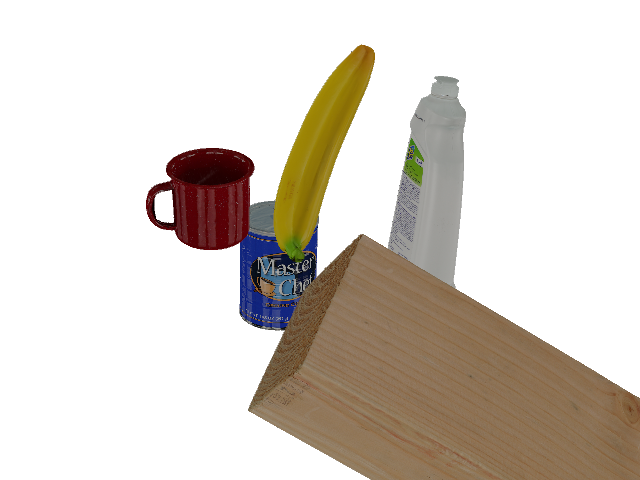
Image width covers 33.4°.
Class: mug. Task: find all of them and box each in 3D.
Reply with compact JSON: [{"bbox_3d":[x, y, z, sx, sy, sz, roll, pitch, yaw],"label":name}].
[{"bbox_3d":[-0.128,-0.041,1.137,0.117,0.081,0.093,-11,33,-20],"label":"mug"}]

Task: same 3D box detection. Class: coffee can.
[{"bbox_3d":[-0.055,0.032,1.393,0.103,0.140,0.103,1,25,-1],"label":"coffee can"}]

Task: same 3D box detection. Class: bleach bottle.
[{"bbox_3d":[0.130,-0.063,1.239,0.068,0.251,0.103,-2,23,-21],"label":"bleach bottle"}]

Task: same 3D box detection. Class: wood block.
[{"bbox_3d":[0.077,0.097,0.601,0.206,0.090,0.090,30,-32,-8],"label":"wood block"}]

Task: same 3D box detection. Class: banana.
[{"bbox_3d":[0.000,-0.066,0.875,0.037,0.197,0.070,27,-20,-30],"label":"banana"}]
